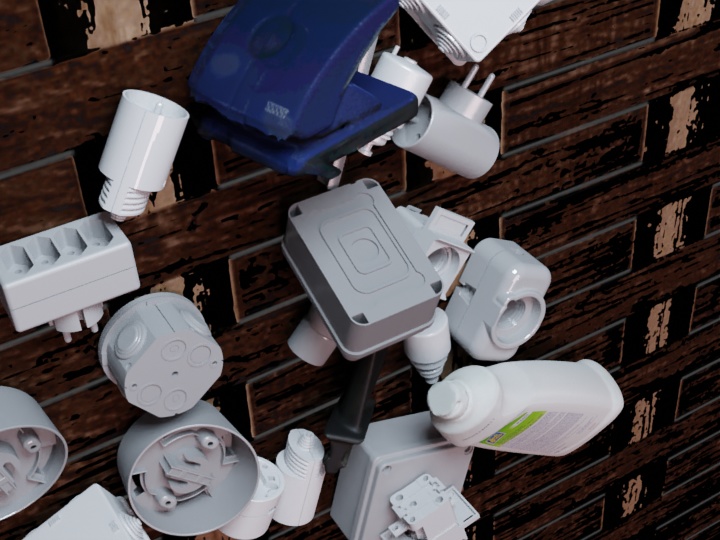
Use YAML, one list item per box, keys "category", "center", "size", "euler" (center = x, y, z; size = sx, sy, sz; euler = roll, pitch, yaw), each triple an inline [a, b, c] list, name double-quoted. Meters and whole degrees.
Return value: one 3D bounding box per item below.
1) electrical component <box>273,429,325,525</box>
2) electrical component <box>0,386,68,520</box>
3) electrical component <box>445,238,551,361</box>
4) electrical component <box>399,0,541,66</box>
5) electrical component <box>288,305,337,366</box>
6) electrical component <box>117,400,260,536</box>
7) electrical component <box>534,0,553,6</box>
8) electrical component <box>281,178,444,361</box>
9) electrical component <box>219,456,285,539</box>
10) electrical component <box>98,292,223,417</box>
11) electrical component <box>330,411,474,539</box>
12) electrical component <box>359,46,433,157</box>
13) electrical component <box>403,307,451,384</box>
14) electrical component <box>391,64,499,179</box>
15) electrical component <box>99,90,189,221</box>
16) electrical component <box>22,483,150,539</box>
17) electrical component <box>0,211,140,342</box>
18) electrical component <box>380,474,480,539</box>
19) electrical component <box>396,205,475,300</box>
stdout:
- category: "electrical component"
  center: [-0.052, 0.172, 0.915]
  size: [0.043, 0.043, 0.081]
  euler: [-4, 122, -33]
- category: "electrical component"
  center: [-0.251, 0.129, 0.730]
  size: [0.099, 0.064, 0.099]
  euler: [-18, 129, -24]
- category: "electrical component"
  center: [0.119, 0.029, 0.926]
  size: [0.054, 0.059, 0.095]
  euler: [7, 115, -38]
- category: "electrical component"
  center: [0.074, -0.197, 0.721]
  size: [0.099, 0.048, 0.100]
  euler: [-45, 107, 0]
- category: "electrical component"
  center: [-0.027, 0.042, 0.846]
  size: [0.044, 0.044, 0.065]
  euler: [20, 112, -42]
- category: "electrical component"
  center: [-0.134, 0.150, 0.827]
  size: [0.099, 0.064, 0.099]
  euler: [-18, 128, -24]
- category: "electrical component"
  center: [0.114, -0.204, 0.775]
  size: [0.046, 0.040, 0.040]
  euler: [-27, 132, -11]
- category: "electrical component"
  center: [0.000, 0.000, 0.780]
  size: [0.078, 0.113, 0.057]
  euler: [-22, 154, -21]
- category: "electrical component"
  center: [-0.094, 0.189, 0.890]
  size: [0.055, 0.055, 0.047]
  euler: [-4, 125, -34]
- category: "electrical component"
  center: [-0.142, 0.061, 0.769]
  size: [0.080, 0.051, 0.080]
  euler: [-18, 129, -24]
- category: "electrical component"
  center: [0.038, 0.191, 0.983]
  size: [0.109, 0.056, 0.108]
  euler: [-7, 123, -32]
- category: "electrical component"
  center: [0.020, -0.118, 0.767]
  size: [0.040, 0.040, 0.078]
  euler: [14, 111, -40]
- category: "electrical component"
  center: [0.058, 0.066, 0.921]
  size: [0.040, 0.040, 0.078]
  euler: [-26, 132, -19]
- category: "electrical component"
  center: [0.073, -0.115, 0.803]
  size: [0.077, 0.044, 0.079]
  euler: [19, 108, -42]
- category: "electrical component"
  center: [-0.142, -0.069, 0.685]
  size: [0.043, 0.043, 0.081]
  euler: [7, 115, -38]
- category: "electrical component"
  center: [-0.203, 0.221, 0.806]
  size: [0.100, 0.099, 0.048]
  euler: [-38, 147, -7]
- category: "electrical component"
  center: [-0.190, 0.015, 0.706]
  size: [0.083, 0.047, 0.075]
  euler: [-22, 130, -22]
- category: "electrical component"
  center: [0.059, 0.218, 0.945]
  size: [0.081, 0.042, 0.063]
  euler: [-31, 131, -14]
- category: "electrical component"
  center: [0.047, -0.015, 0.841]
  size: [0.042, 0.064, 0.081]
  euler: [18, 108, -42]
